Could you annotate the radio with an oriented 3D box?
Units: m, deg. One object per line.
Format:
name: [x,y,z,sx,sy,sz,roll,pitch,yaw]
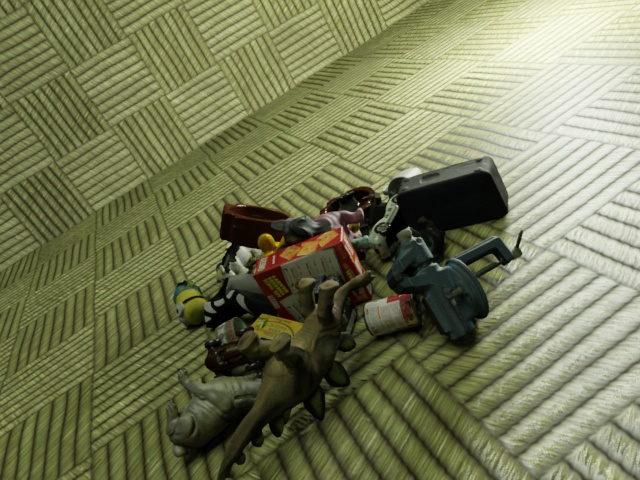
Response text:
radio: [0.296,-0.097,1.216,0.230,0.131,0.073,-15,32,28]

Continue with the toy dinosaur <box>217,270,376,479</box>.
toy dinosaur: [-0.044,0.226,0.933,0.471,0.198,0.105,-44,31,-25]

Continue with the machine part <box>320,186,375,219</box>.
machine part: [0.085,-0.079,1.476,0.179,0.056,0.179,-23,27,12]

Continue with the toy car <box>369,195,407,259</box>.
toy car: [0.176,-0.037,1.294,0.056,0.073,0.202,-6,36,37]

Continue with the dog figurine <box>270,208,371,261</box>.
dog figurine: [-0.003,-0.004,1.248,0.219,0.191,0.108,-5,71,-6]

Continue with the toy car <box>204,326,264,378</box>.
toy car: [-0.183,0.239,1.115,0.053,0.089,0.202,-6,-14,-40]

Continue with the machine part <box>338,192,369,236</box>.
machine part: [0.082,-0.052,1.368,0.084,0.139,0.039,-17,-12,20]

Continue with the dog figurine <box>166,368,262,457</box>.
dog figurine: [-0.181,0.330,1.021,0.191,0.121,0.172,1,73,18]

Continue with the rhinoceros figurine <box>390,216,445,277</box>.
rhinoceros figurine: [0.210,0.027,1.131,0.073,0.112,0.190,-50,-3,36]

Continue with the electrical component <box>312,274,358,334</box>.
electrical component: [0.020,0.136,1.092,0.058,0.134,0.115,-14,29,27]

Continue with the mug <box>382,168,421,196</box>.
mug: [0.227,-0.146,1.435,0.110,0.080,0.107,-17,17,38]

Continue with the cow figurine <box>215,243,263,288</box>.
cow figurine: [-0.242,0.068,1.490,0.068,0.098,0.167,-42,9,48]

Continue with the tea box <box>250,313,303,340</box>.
tea box: [-0.086,0.220,1.127,0.170,0.068,0.098,3,42,46]

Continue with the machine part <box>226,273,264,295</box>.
machine part: [-0.156,0.120,1.354,0.243,0.079,0.079,-9,34,37]

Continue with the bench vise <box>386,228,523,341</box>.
bench vise: [0.248,0.053,0.969,0.241,0.128,0.224,-26,64,-10]

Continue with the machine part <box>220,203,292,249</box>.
machine part: [-0.179,-0.038,1.516,0.201,0.087,0.201,8,12,-11]

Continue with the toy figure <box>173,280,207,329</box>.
toy figure: [-0.353,0.166,1.468,0.089,0.082,0.180,-34,25,-2]

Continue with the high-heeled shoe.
high-heeled shoe: [-0.199,0.184,1.289,0.249,0.086,0.145,25,98,48]

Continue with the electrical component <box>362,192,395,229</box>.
electrical component: [0.149,-0.075,1.371,0.078,0.102,0.045,-9,29,-12]

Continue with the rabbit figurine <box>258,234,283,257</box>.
rabbit figurine: [-0.083,0.036,1.350,0.162,0.122,0.173,-3,-7,-43]
